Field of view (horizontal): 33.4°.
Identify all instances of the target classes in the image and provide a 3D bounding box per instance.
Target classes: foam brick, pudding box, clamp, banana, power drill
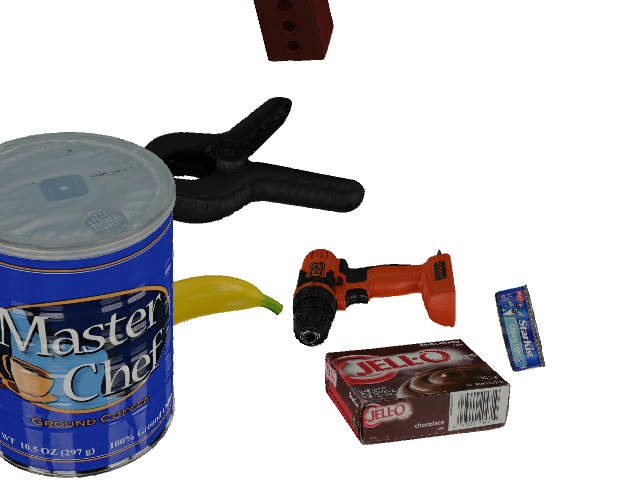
[{"bbox_3d":[-0.023,-0.199,0.919,0.053,0.051,0.078,0,-41,14],"label":"foam brick"},{"bbox_3d":[0.068,0.108,0.777,0.113,0.039,0.090,-2,18,-16],"label":"pudding box"},{"bbox_3d":[-0.065,-0.057,0.752,0.171,0.039,0.120,-5,39,-25],"label":"clamp"},{"bbox_3d":[-0.137,0.073,0.984,0.198,0.069,0.037,-19,24,14],"label":"banana"},{"bbox_3d":[0.062,0.064,1.241,0.187,0.057,0.184,0,28,4],"label":"power drill"}]

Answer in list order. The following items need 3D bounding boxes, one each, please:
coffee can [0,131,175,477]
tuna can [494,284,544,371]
[{"bbox_3d":[-0.124,0.032,0.531,0.103,0.140,0.103,3,34,-3],"label":"coffee can"},{"bbox_3d":[0.204,0.090,1.095,0.034,0.086,0.086,-13,-3,12],"label":"tuna can"}]
